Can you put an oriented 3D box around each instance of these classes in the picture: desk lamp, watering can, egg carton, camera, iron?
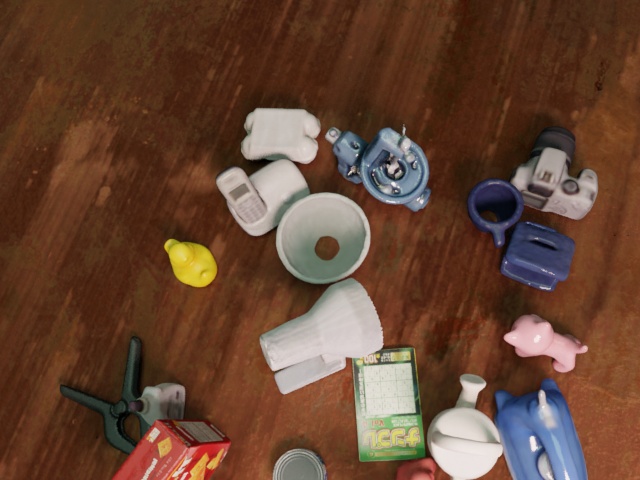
[{"bbox_3d":[-0.003,0.159,0.904,0.203,0.214,0.118,-26,71,0],"label":"desk lamp"},{"bbox_3d":[0.210,0.290,0.844,0.101,0.194,0.173,-12,71,4],"label":"watering can"},{"bbox_3d":[-0.075,-0.199,1.101,0.150,0.069,0.107,3,73,9],"label":"egg carton"},{"bbox_3d":[0.413,-0.125,0.994,0.143,0.101,0.137,20,77,14],"label":"camera"},{"bbox_3d":[0.347,0.338,0.837,0.118,0.141,0.258,-15,71,3],"label":"iron"}]

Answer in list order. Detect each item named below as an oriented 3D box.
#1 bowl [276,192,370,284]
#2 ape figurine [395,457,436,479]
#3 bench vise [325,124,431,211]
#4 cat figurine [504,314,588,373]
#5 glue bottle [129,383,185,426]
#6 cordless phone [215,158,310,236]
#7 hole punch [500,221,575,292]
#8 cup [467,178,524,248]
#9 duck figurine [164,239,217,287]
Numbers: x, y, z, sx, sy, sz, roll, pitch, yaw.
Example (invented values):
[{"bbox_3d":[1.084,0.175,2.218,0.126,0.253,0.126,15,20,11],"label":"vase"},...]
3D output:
[{"bbox_3d":[0.009,0.004,1.024,0.167,0.075,0.167,-2,73,7],"label":"bowl"},{"bbox_3d":[0.153,0.372,0.880,0.076,0.092,0.078,29,79,16],"label":"ape figurine"},{"bbox_3d":[0.092,-0.136,0.979,0.207,0.220,0.121,15,75,12],"label":"bench vise"},{"bbox_3d":[0.355,0.157,0.905,0.127,0.118,0.067,17,76,13],"label":"cat figurine"},{"bbox_3d":[-0.266,0.269,0.928,0.037,0.173,0.078,0,73,8],"label":"glue bottle"},{"bbox_3d":[-0.102,-0.094,1.011,0.147,0.185,0.094,-37,71,-4],"label":"cordless phone"},{"bbox_3d":[0.364,0.020,0.961,0.108,0.091,0.101,20,77,14],"label":"hole punch"},{"bbox_3d":[0.297,-0.036,0.985,0.091,0.095,0.118,-5,72,7],"label":"cup"},{"bbox_3d":[-0.240,0.036,1.042,0.104,0.086,0.077,39,82,17],"label":"duck figurine"}]
